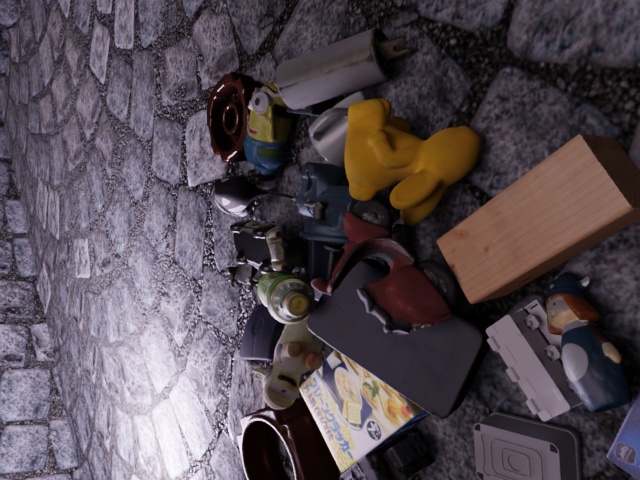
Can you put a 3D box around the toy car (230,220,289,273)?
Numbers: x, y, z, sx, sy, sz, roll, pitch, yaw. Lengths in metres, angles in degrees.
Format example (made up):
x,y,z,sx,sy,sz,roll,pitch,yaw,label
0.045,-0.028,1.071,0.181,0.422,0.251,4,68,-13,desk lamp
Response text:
x,y,z,sx,sy,sz,roll,pitch,yaw,label
-0.102,0.007,0.909,0.202,0.056,0.073,11,114,62,toy car

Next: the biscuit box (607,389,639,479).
x,y,z,sx,sy,sz,roll,pitch,yaw,label
0.354,0.144,0.519,0.059,0.063,0.202,33,118,44,biscuit box

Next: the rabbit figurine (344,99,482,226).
x,y,z,sx,sy,sz,roll,pitch,yaw,label
0.122,-0.107,0.711,0.173,0.121,0.162,3,70,23,rabbit figurine

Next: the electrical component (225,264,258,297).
x,y,z,sx,sy,sz,roll,pitch,yaw,label
-0.152,0.069,1.112,0.102,0.045,0.078,27,115,44,electrical component

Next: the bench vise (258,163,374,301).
x,y,z,sx,sy,sz,roll,pitch,yaw,label
0.007,-0.002,0.866,0.224,0.129,0.240,12,99,51,bench vise

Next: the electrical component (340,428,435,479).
x,y,z,sx,sy,sz,roll,pitch,yaw,label
0.101,0.337,0.795,0.058,0.115,0.134,56,132,24,electrical component

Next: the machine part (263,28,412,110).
x,y,z,sx,sy,sz,roll,pitch,yaw,label
0.021,-0.254,0.811,0.243,0.079,0.079,-11,86,30,machine part

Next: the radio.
x,y,z,sx,sy,sz,roll,pitch,yaw,label
0.107,0.123,0.734,0.230,0.073,0.131,30,98,25,radio

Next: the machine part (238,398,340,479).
x,y,z,sx,sy,sz,roll,pitch,yaw,label
-0.067,0.416,1.023,0.201,0.087,0.201,-33,68,47,machine part

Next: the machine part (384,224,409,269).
x,y,z,sx,sy,sz,roll,pitch,yaw,label
0.118,0.045,0.798,0.084,0.039,0.138,0,94,47,machine part

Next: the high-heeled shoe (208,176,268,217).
x,y,z,sx,sy,sz,roll,pitch,yaw,label
-0.201,-0.088,1.074,0.249,0.145,0.086,-3,91,48,high-heeled shoe

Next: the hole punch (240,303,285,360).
x,y,z,sx,sy,sz,roll,pitch,yaw,label
-0.094,0.176,1.027,0.142,0.092,0.115,-16,79,53,hole punch

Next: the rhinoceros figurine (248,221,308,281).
x,y,z,sx,sy,sz,roll,pitch,yaw,label
-0.090,0.022,1.013,0.191,0.073,0.112,16,108,47,rhinoceros figurine

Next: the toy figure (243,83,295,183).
x,y,z,sx,sy,sz,roll,pitch,yaw,label
-0.093,-0.198,0.988,0.082,0.089,0.180,24,122,29,toy figure

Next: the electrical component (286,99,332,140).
x,y,z,sx,sy,sz,roll,pitch,yaw,label
-0.019,-0.231,0.921,0.075,0.048,0.119,24,111,46,electrical component

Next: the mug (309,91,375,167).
x,y,z,sx,sy,sz,roll,pitch,yaw,label
0.039,-0.178,0.821,0.107,0.109,0.081,-41,57,29,mug

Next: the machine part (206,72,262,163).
x,y,z,sx,sy,sz,roll,pitch,yaw,label
-0.168,-0.245,1.086,0.180,0.056,0.179,7,99,50,machine part

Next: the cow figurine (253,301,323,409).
x,y,z,sx,sy,sz,roll,pitch,yaw,label
-0.046,0.193,0.921,0.127,0.085,0.195,-34,31,59,cow figurine

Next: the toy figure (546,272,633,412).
x,y,z,sx,sy,sz,roll,pitch,yaw,label
0.283,0.103,0.580,0.064,0.057,0.154,-34,51,33,toy figure

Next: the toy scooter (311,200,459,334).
x,y,z,sx,sy,sz,roll,pitch,yaw,label
0.071,0.049,0.659,0.184,0.135,0.075,49,167,15,toy scooter
